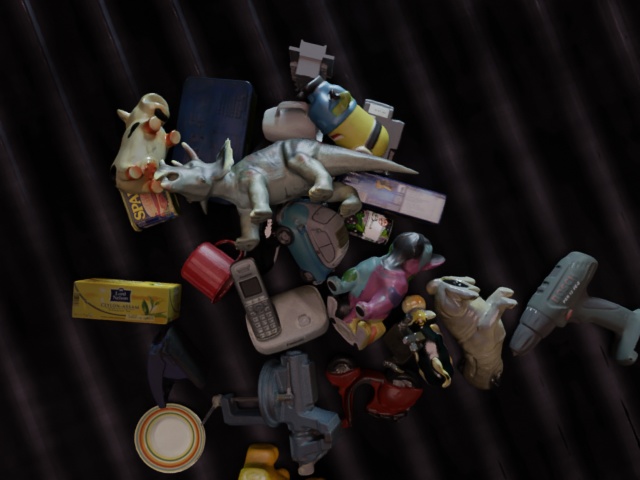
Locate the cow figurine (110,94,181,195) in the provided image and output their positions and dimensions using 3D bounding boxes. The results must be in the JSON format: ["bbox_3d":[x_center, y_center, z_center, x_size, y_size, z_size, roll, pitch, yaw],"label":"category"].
[{"bbox_3d":[-0.316,-0.172,0.956,0.127,0.085,0.195,-4,66,37],"label":"cow figurine"}]

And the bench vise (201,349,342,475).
[{"bbox_3d":[-0.085,0.313,0.980,0.241,0.129,0.223,-7,100,19],"label":"bench vise"}]

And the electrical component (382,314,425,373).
[{"bbox_3d":[0.146,0.188,0.955,0.045,0.102,0.078,-21,68,-40],"label":"electrical component"}]

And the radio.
[{"bbox_3d":[-0.199,-0.181,1.001,0.131,0.073,0.229,8,88,0],"label":"radio"}]

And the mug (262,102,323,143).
[{"bbox_3d":[-0.053,-0.214,0.988,0.107,0.109,0.081,2,73,11],"label":"mug"}]

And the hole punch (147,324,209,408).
[{"bbox_3d":[-0.271,0.225,0.970,0.092,0.142,0.115,-33,102,3],"label":"hole punch"}]

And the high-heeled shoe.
[{"bbox_3d":[-0.105,-0.058,1.019,0.086,0.145,0.249,6,61,-4],"label":"high-heeled shoe"}]

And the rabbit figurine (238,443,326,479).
[{"bbox_3d":[-0.066,0.471,0.972,0.173,0.122,0.162,6,94,-2],"label":"rabbit figurine"}]

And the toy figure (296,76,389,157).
[{"bbox_3d":[0.044,-0.205,0.928,0.089,0.082,0.180,-42,104,4],"label":"toy figure"}]

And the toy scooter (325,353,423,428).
[{"bbox_3d":[0.094,0.293,1.000,0.184,0.075,0.135,12,89,2],"label":"toy scooter"}]

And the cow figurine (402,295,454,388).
[{"bbox_3d":[0.195,0.185,0.991,0.068,0.098,0.167,-22,90,5],"label":"cow figurine"}]

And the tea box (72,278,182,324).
[{"bbox_3d":[-0.349,0.109,0.982,0.170,0.098,0.068,3,90,-3],"label":"tea box"}]

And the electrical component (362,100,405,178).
[{"bbox_3d":[0.094,-0.193,1.013,0.115,0.058,0.134,18,89,-3],"label":"electrical component"}]

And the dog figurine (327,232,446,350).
[{"bbox_3d":[0.126,0.080,0.989,0.219,0.191,0.109,-31,53,-25],"label":"dog figurine"}]

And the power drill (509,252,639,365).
[{"bbox_3d":[0.492,0.155,1.012,0.207,0.086,0.232,27,86,7],"label":"power drill"}]

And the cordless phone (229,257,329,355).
[{"bbox_3d":[-0.074,0.102,0.967,0.147,0.089,0.184,-20,107,-1],"label":"cordless phone"}]

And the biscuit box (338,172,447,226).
[{"bbox_3d":[0.130,-0.081,1.010,0.203,0.063,0.059,16,90,0],"label":"biscuit box"}]

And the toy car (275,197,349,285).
[{"bbox_3d":[-0.002,-0.003,0.963,0.103,0.109,0.161,-14,109,36],"label":"toy car"}]

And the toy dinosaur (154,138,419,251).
[{"bbox_3d":[-0.059,-0.110,0.899,0.405,0.131,0.192,-16,63,-11],"label":"toy dinosaur"}]

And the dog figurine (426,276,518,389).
[{"bbox_3d":[0.266,0.174,0.995,0.173,0.121,0.190,18,104,22],"label":"dog figurine"}]
